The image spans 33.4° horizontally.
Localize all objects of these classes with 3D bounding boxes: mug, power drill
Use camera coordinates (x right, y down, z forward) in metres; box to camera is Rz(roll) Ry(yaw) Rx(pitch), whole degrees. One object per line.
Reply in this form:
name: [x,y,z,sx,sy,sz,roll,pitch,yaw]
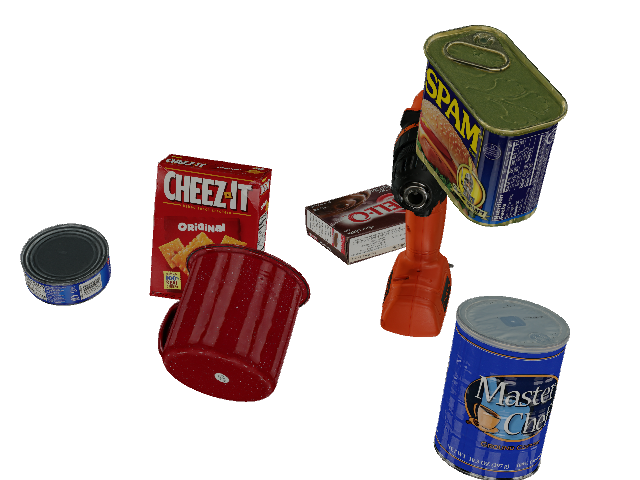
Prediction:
mug: [-0.071,0.062,0.755,0.117,0.081,0.093,-8,-37,35]
power drill: [0.085,-0.016,0.882,0.057,0.188,0.184,9,31,10]

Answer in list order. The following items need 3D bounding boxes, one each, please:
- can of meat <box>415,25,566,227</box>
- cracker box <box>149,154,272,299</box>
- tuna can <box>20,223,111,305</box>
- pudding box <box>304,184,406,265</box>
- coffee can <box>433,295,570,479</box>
can of meat: [0.102,-0.070,0.666,0.057,0.084,0.102,-16,49,-17]
cracker box: [-0.168,-0.011,1.620,0.164,0.214,0.072,9,18,8]
tuna can: [-0.251,0.024,1.059,0.086,0.034,0.086,1,43,-1]
pudding box: [0.053,-0.019,1.165,0.113,0.039,0.090,-19,31,-25]
coffee can: [0.166,0.136,0.988,0.103,0.140,0.103,6,22,-3]
